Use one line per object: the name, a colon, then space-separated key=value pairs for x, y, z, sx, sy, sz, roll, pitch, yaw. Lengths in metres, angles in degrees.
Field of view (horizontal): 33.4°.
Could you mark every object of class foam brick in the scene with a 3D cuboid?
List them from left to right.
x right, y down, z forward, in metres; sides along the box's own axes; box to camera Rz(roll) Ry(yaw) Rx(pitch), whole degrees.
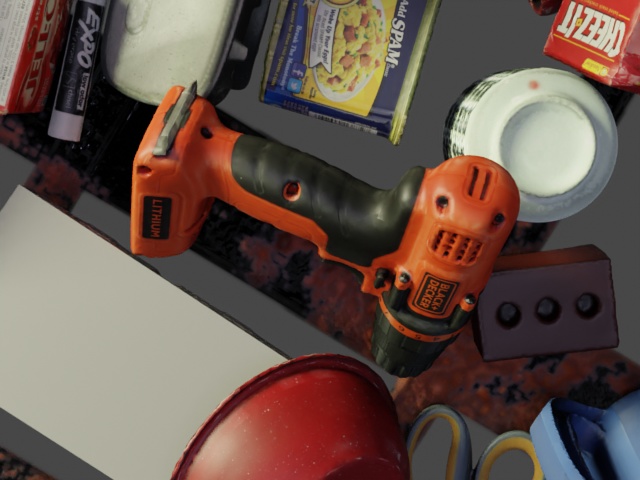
foam brick: x=0.125 y=0.036 z=0.609 sx=0.078 sy=0.051 sz=0.053 roll=-8 pitch=98 yaw=2

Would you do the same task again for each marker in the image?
marker: x=-0.135 y=-0.117 z=0.611 sx=0.020 sy=0.020 sz=0.121 roll=14 pitch=98 yaw=-1

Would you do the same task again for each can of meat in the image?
can of meat: x=0.018 y=-0.112 z=0.590 sx=0.084 sy=0.057 sz=0.102 roll=16 pitch=97 yaw=1

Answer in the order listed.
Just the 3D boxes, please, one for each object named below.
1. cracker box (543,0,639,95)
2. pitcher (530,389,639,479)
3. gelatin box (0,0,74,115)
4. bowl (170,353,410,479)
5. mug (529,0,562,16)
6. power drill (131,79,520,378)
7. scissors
cracker box: x=0.227 y=-0.163 z=0.512 sx=0.164 sy=0.072 sz=0.214 roll=10 pitch=110 yaw=-23
pitcher: x=0.195 y=0.163 z=0.529 sx=0.149 sy=0.242 sz=0.145 roll=-12 pitch=99 yaw=9
gelatin box: x=-0.162 y=-0.114 z=0.585 sx=0.030 sy=0.073 sz=0.089 roll=17 pitch=97 yaw=-2
bowl: x=-0.004 y=0.146 z=0.581 sx=0.161 sy=0.055 sz=0.162 roll=-17 pitch=121 yaw=-32
mug: x=0.107 y=-0.176 z=0.566 sx=0.093 sy=0.081 sz=0.117 roll=-20 pitch=97 yaw=4
power drill: x=-0.004 y=0.001 z=0.563 sx=0.187 sy=0.185 sz=0.057 roll=17 pitch=55 yaw=1
scissors: x=0.094 y=0.197 z=0.650 sx=0.096 sy=0.016 sz=0.202 roll=-5 pitch=98 yaw=2
